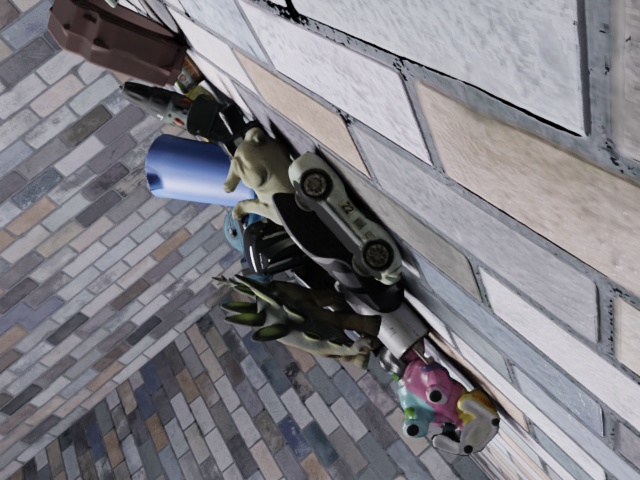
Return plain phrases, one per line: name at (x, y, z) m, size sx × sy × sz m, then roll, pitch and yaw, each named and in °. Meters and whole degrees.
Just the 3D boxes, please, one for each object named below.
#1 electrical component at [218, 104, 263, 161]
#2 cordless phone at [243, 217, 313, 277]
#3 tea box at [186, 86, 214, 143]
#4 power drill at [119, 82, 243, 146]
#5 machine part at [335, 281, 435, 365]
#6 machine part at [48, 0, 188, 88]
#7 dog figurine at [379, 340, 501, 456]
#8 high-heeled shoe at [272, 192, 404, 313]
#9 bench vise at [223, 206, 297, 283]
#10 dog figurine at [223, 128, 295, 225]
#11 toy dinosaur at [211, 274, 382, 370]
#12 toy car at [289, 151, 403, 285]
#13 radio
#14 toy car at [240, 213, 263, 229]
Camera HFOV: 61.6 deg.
electrical component at (-0.132, -0.169, 0.903) m, size 0.119 × 0.075 × 0.048 m, roll 56°, pitch 170°, yaw -23°
cordless phone at (-0.077, -0.039, 0.940) m, size 0.184 × 0.147 × 0.088 m, roll 66°, pitch 158°, yaw 17°
tea box at (-0.239, -0.256, 1.220) m, size 0.098 × 0.068 × 0.169 m, roll 43°, pitch 170°, yaw 48°
power drill at (-0.245, -0.233, 1.007) m, size 0.232 × 0.086 × 0.207 m, roll 18°, pitch 180°, yaw -35°
machine part at (0.106, 0.117, 0.925) m, size 0.243 × 0.079 × 0.079 m, roll 49°, pitch 174°, yaw 18°
machine part at (-0.349, -0.353, 0.932) m, size 0.201 × 0.087 × 0.201 m, roll 8°, pitch -152°, yaw -41°
dog figurine at (0.200, 0.255, 0.949) m, size 0.191 × 0.108 × 0.219 m, roll 23°, pitch -164°, yaw -9°
high-heeled shoe at (0.028, 0.019, 0.797) m, size 0.249 × 0.086 × 0.145 m, roll 40°, pitch 167°, yaw 0°
bench vise at (-0.150, 0.002, 1.249) m, size 0.223 × 0.129 × 0.241 m, roll 64°, pitch -179°, yaw -15°
dog figurine at (-0.036, -0.073, 0.825) m, size 0.191 × 0.121 × 0.172 m, roll 23°, pitch 151°, yaw 20°
toy dinosaur at (-0.054, 0.114, 0.879) m, size 0.198 × 0.105 × 0.472 m, roll 19°, pitch 174°, yaw -27°
toy car at (0.033, -0.025, 0.686) m, size 0.202 × 0.056 × 0.073 m, roll 48°, pitch 168°, yaw 3°
radio at (0.047, 0.119, 1.043) m, size 0.230 × 0.073 × 0.131 m, roll 42°, pitch 172°, yaw 17°
toy car at (-0.089, -0.057, 1.133) m, size 0.109 × 0.103 × 0.162 m, roll 52°, pitch -142°, yaw -17°
